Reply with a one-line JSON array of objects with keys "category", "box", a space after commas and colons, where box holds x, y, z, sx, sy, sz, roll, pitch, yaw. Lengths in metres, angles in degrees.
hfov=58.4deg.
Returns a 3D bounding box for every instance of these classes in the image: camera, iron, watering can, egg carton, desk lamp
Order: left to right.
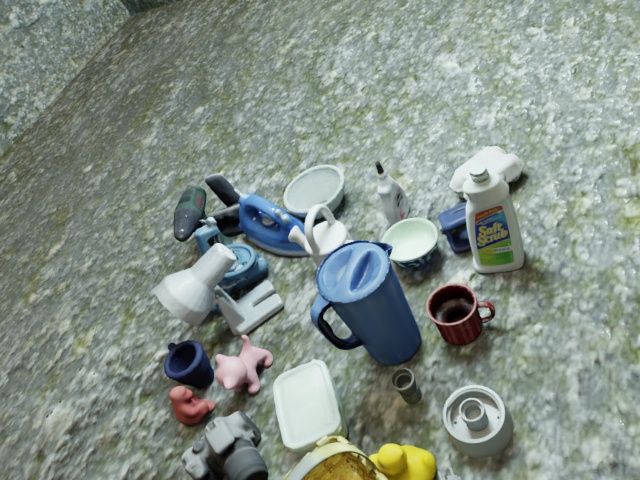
[{"category": "desk lamp", "box": [-0.221, 0.115, 1.258, 0.203, 0.214, 0.117, -36, 41, -5]}, {"category": "camera", "box": [-0.166, 0.399, 1.033, 0.143, 0.101, 0.136, -40, 42, -10]}, {"category": "iron", "box": [-0.113, -0.051, 1.411, 0.257, 0.142, 0.119, 23, 64, 43]}, {"category": "watering can", "box": [0.010, 0.006, 1.241, 0.172, 0.195, 0.101, -12, 45, 21]}, {"category": "egg carton", "box": [0.368, -0.141, 1.266, 0.150, 0.070, 0.107, -38, 41, -7]}]

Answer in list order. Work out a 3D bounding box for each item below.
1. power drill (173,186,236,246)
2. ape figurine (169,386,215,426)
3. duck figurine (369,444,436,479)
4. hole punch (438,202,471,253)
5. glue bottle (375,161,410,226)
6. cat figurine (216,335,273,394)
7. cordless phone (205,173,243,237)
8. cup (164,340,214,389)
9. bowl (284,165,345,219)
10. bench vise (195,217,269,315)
[{"category": "power drill", "box": [-0.293, -0.023, 1.440, 0.075, 0.209, 0.229, -23, 42, 10]}, {"category": "ape figurine", "box": [-0.271, 0.331, 1.169, 0.076, 0.092, 0.077, -38, 41, -7]}, {"category": "duck figurine", "box": [0.127, 0.355, 0.912, 0.104, 0.086, 0.077, -15, 44, 18]}, {"category": "hole punch", "box": [0.300, -0.043, 1.195, 0.108, 0.091, 0.101, -22, 42, 11]}, {"category": "glue bottle", "box": [0.155, -0.110, 1.284, 0.037, 0.174, 0.078, 0, 50, 31]}, {"category": "cat figurine", "box": [-0.164, 0.255, 1.160, 0.067, 0.118, 0.128, 0, 50, 31]}, {"category": "cordless phone", "box": [-0.272, -0.099, 1.521, 0.147, 0.186, 0.094, -19, 43, 14]}, {"category": "cup", "box": [-0.278, 0.271, 1.230, 0.092, 0.095, 0.117, -46, 43, -16]}, {"category": "bowl", "box": [-0.004, -0.109, 1.454, 0.167, 0.075, 0.167, -17, 43, 16]}, {"category": "bench vise", "box": [-0.239, 0.063, 1.315, 0.121, 0.220, 0.208, 21, 63, 42]}]
